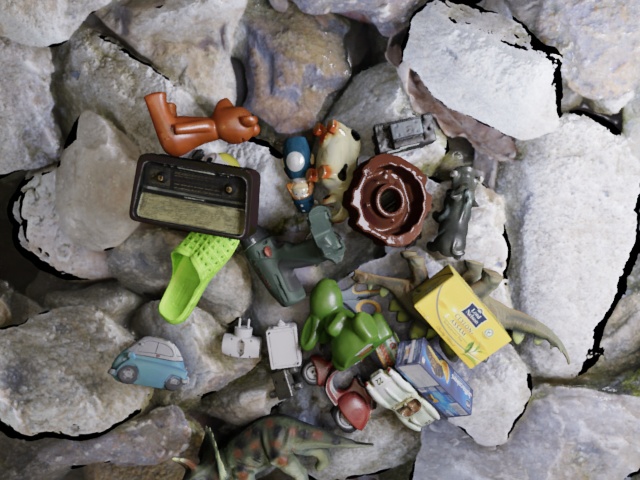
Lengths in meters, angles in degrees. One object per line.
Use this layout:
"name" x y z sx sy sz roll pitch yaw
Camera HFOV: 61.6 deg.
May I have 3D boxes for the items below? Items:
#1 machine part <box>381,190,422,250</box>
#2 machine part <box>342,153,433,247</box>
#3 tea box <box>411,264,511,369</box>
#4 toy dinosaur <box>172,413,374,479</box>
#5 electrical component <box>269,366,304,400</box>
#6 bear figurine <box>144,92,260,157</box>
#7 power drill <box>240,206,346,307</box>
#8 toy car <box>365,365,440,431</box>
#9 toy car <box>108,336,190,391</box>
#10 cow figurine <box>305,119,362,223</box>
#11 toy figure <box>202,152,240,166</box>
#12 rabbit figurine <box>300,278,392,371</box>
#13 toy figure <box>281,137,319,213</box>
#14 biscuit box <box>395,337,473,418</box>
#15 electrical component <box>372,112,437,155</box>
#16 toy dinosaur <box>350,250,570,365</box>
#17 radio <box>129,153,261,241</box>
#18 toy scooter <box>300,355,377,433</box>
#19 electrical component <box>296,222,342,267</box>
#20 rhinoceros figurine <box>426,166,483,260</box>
"machine part" 0.158 -0.048 1.101 0.084 0.039 0.139 -33 91 -2
"machine part" 0.128 -0.075 1.031 0.179 0.056 0.179 0 90 -22
"tea box" 0.260 0.141 0.998 0.098 0.068 0.169 -42 99 14
"toy dinosaur" -0.111 0.430 1.103 0.405 0.131 0.192 -27 93 -3
"electrical component" -0.076 0.298 1.121 0.094 0.021 0.063 -29 74 34
"bear figurine" -0.224 -0.239 1.057 0.196 0.120 0.132 -18 90 1
"power drill" -0.066 0.007 1.052 0.207 0.086 0.232 -26 89 30
"toy car" 0.168 0.319 1.081 0.073 0.056 0.201 -37 123 13
"toy car" -0.343 0.249 1.100 0.162 0.109 0.103 10 76 -8
"cow figurine" 0.041 -0.129 1.069 0.127 0.085 0.195 13 79 -32
"toy figure" -0.237 -0.103 1.085 0.082 0.089 0.180 42 102 -6
"rabbit figurine" 0.037 0.162 1.075 0.159 0.121 0.170 -47 64 25
"toy figure" -0.043 -0.130 1.092 0.064 0.058 0.154 -3 96 40
"biscuit box" 0.230 0.275 1.063 0.059 0.063 0.202 -20 126 37
"electrical component" 0.162 -0.202 1.043 0.115 0.134 0.058 -14 91 1
"toy dinosaur" 0.289 0.140 1.082 0.472 0.105 0.198 13 103 4
"radio" -0.228 -0.084 1.004 0.230 0.073 0.131 10 98 4
"toy scooter" 0.059 0.296 1.108 0.135 0.075 0.184 -37 87 2
"electrical component" -0.001 -0.004 1.103 0.078 0.045 0.102 45 94 0
"rhinoceros figurine" 0.267 -0.055 1.060 0.073 0.112 0.190 15 74 5
